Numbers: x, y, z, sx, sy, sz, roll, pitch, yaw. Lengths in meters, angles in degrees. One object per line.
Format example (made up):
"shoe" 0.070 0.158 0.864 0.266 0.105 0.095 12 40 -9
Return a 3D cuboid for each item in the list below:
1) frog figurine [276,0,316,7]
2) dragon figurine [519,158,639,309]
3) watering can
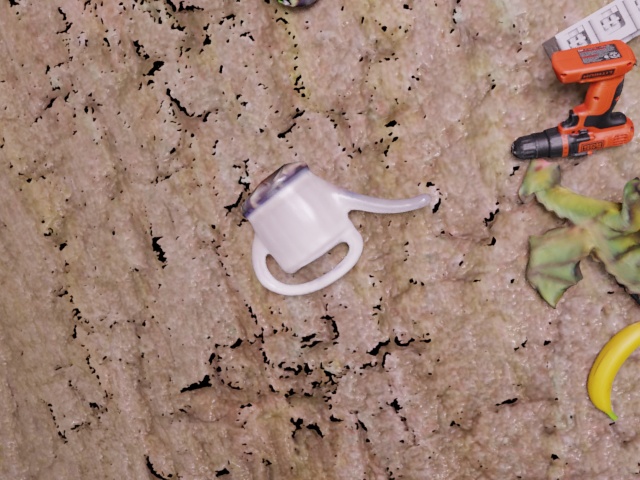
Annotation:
"frog figurine" -0.030 -0.477 0.858 0.138 0.120 0.162 22 69 14
"dragon figurine" 0.461 0.039 0.834 0.239 0.123 0.412 -29 84 42
"watering can" 0.003 -0.046 0.917 0.345 0.105 0.224 -36 92 16
